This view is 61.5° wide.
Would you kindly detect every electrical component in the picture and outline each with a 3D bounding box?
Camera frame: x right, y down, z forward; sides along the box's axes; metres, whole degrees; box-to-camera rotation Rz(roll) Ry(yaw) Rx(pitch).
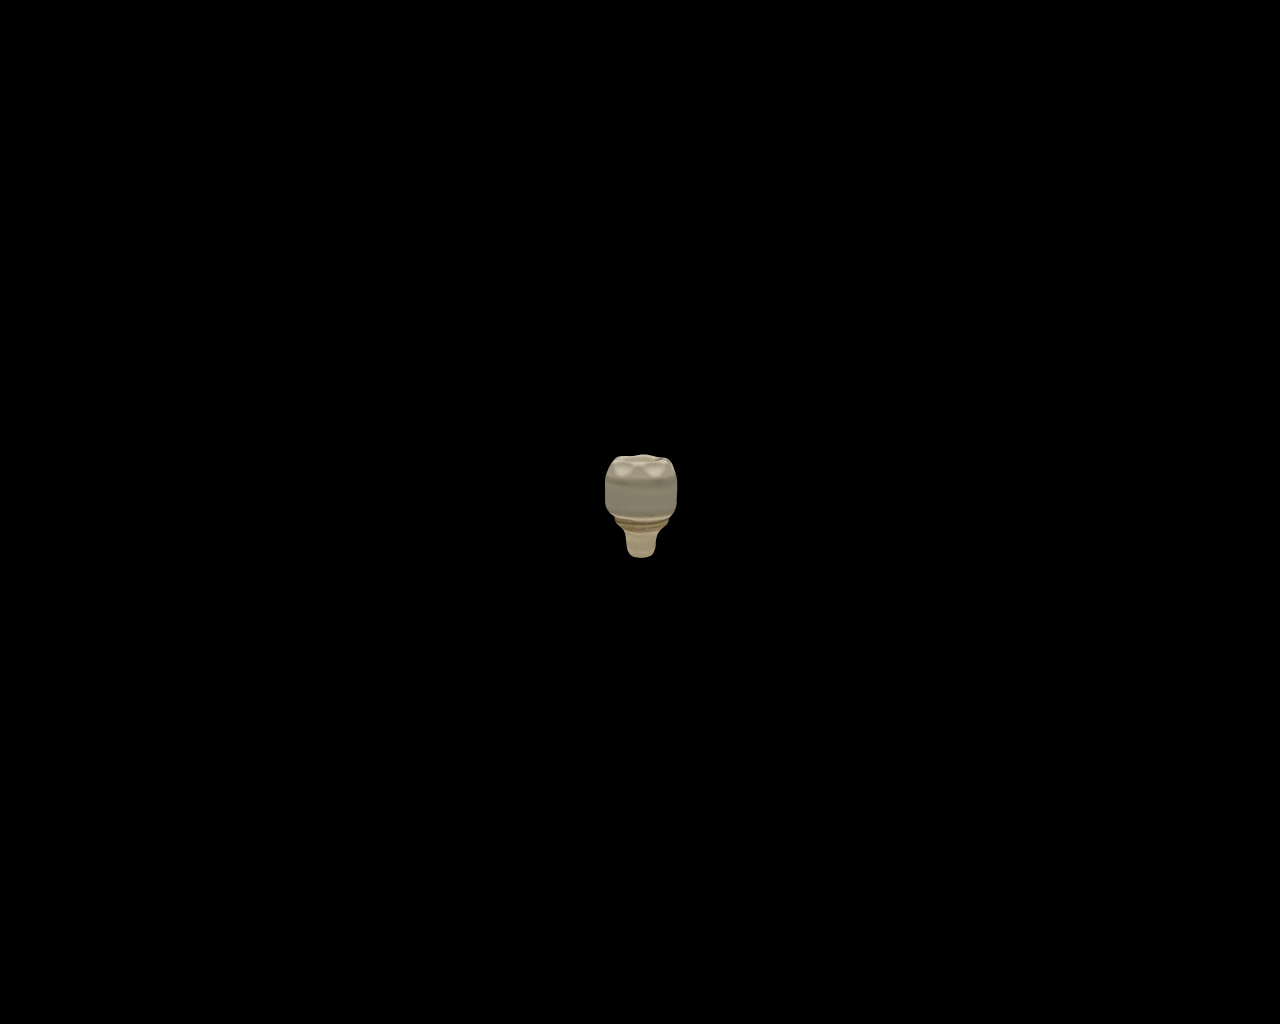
[{"bbox_3d":[0.001,-0.003,0.650,0.043,0.062,0.043,0,11,0],"label":"electrical component"}]
